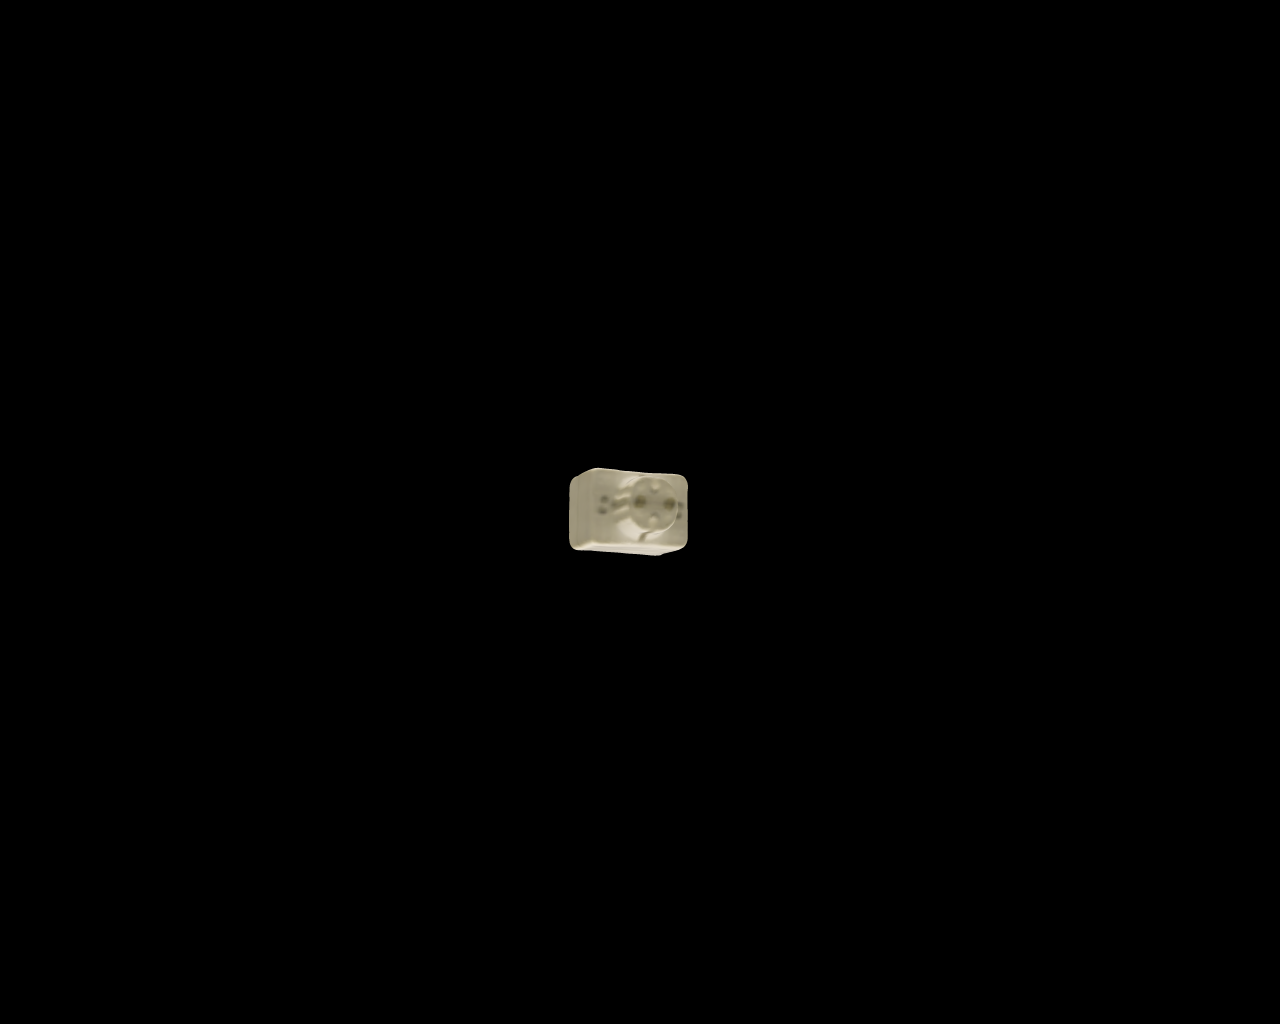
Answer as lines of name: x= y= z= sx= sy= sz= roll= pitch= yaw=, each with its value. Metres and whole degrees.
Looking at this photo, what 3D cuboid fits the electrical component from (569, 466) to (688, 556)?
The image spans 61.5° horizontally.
electrical component: x=0.001 y=-0.003 z=0.650 sx=0.066 sy=0.047 sz=0.076 roll=5 pitch=-11 yaw=-24
